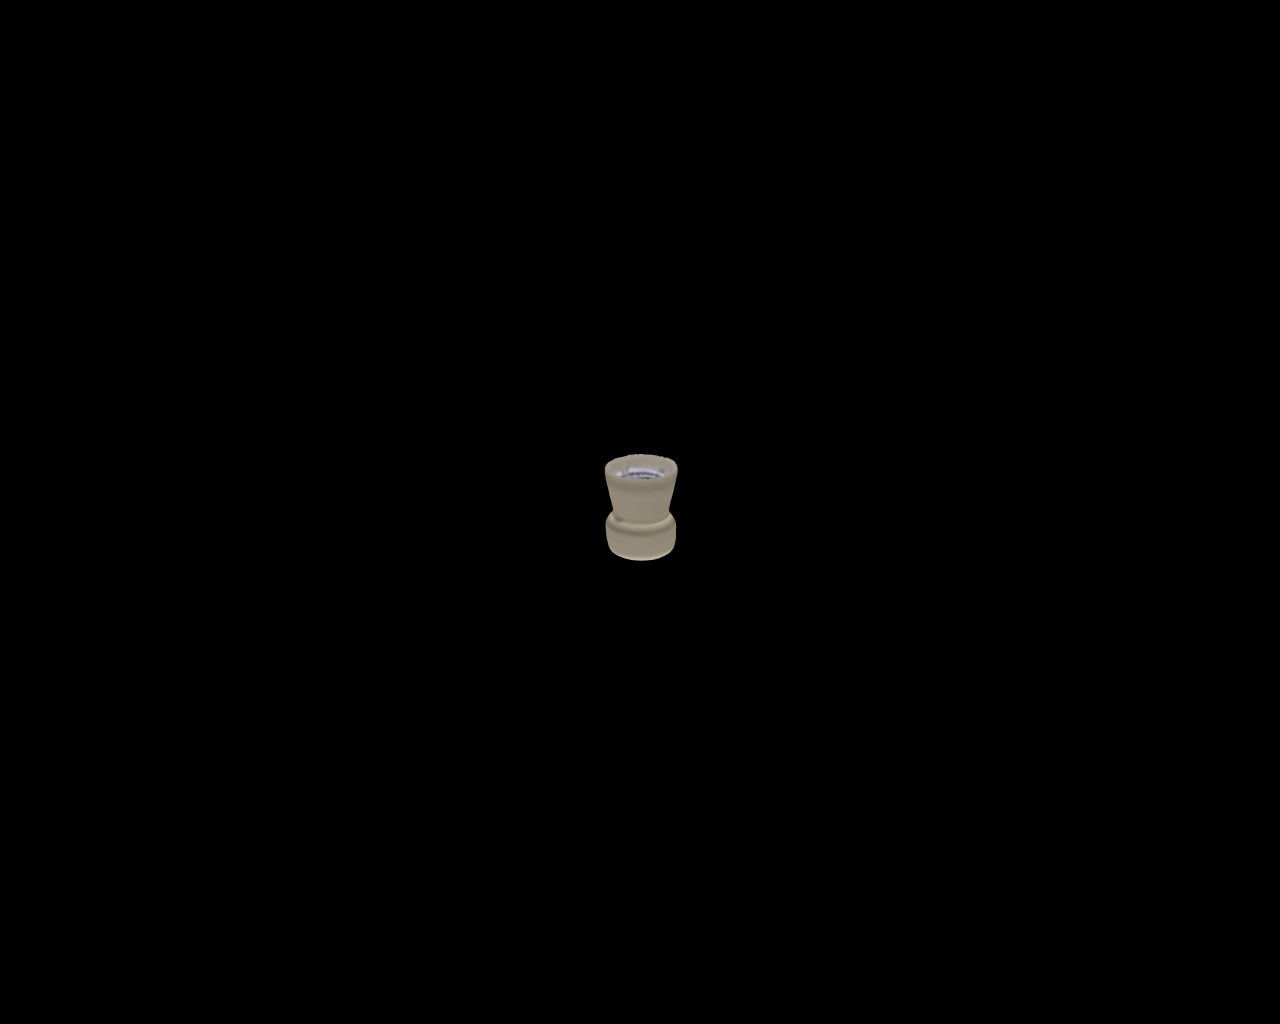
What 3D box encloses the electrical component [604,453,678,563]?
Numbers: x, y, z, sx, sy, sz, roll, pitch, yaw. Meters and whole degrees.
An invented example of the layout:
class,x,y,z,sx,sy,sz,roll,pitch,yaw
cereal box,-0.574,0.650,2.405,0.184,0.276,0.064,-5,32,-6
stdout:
class,x,y,z,sx,sy,sz,roll,pitch,yaw
electrical component,0.001,-0.003,0.650,0.045,0.055,0.045,0,24,0
